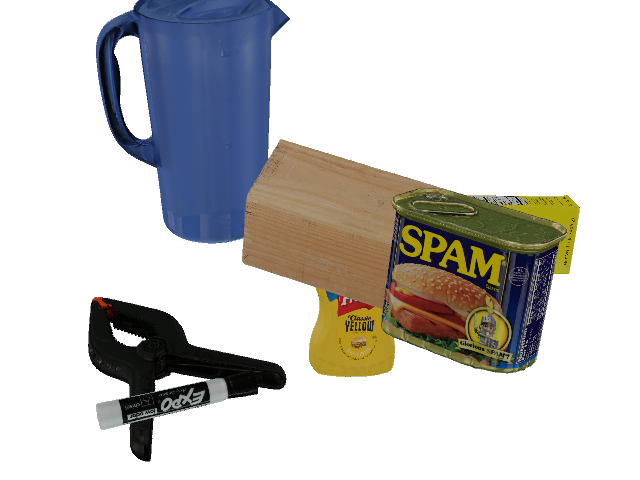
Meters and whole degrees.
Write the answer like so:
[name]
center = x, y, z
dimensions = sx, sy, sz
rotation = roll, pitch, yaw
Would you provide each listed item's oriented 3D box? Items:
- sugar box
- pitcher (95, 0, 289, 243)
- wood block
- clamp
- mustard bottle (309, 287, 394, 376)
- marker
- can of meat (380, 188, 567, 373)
[sugar box]
center = 0.219, -0.007, 1.298
dimensions = 0.176, 0.093, 0.048
rotation = -2, 23, -10
[pitcher]
center = -0.121, -0.123, 1.065
dimensions = 0.149, 0.243, 0.144
rotation = 14, 30, 25
[wood block]
center = 0.041, -0.005, 0.969
dimensions = 0.206, 0.091, 0.090
rotation = 18, 46, 9
[clamp]
center = -0.145, 0.111, 1.008
dimensions = 0.164, 0.036, 0.210
rotation = -18, 40, -31
[mustard bottle]
center = 0.041, 0.055, 1.199
dimensions = 0.096, 0.192, 0.058
rotation = 1, 15, -12
[marker]
center = -0.099, 0.113, 0.767
dimensions = 0.121, 0.020, 0.020
rotation = -11, 3, -18
[can of meat]
center = 0.087, 0.023, 0.637
dimensions = 0.102, 0.084, 0.057
rotation = 20, 23, 33
